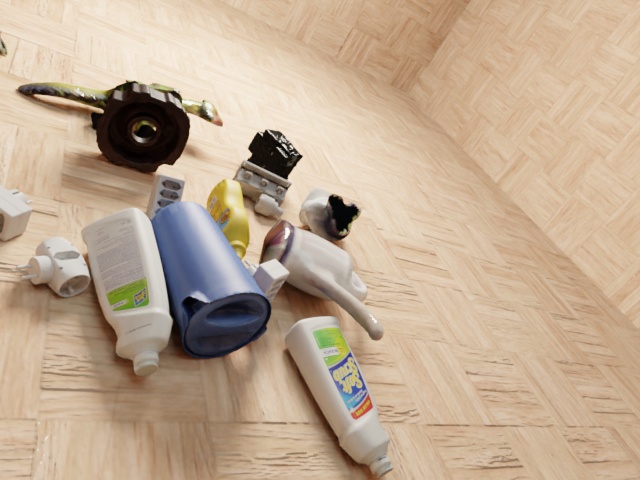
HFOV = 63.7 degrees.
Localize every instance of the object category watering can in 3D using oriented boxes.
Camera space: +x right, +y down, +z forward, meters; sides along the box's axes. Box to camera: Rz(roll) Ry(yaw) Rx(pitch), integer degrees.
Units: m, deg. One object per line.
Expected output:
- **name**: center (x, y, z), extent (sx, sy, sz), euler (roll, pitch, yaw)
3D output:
- **watering can**: center (-0.002, 0.061, 0.956), extent (0.223, 0.103, 0.352), euler (27, 10, -15)

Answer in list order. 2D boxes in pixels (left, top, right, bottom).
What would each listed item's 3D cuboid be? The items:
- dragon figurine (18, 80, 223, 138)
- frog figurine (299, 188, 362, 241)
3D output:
- **dragon figurine**: center (-0.424, -0.321, 1.175), extent (0.410, 0.120, 0.247), euler (13, 21, -11)
- **frog figurine**: center (0.004, -0.062, 1.231), extent (0.138, 0.122, 0.160), euler (-5, 9, -40)
